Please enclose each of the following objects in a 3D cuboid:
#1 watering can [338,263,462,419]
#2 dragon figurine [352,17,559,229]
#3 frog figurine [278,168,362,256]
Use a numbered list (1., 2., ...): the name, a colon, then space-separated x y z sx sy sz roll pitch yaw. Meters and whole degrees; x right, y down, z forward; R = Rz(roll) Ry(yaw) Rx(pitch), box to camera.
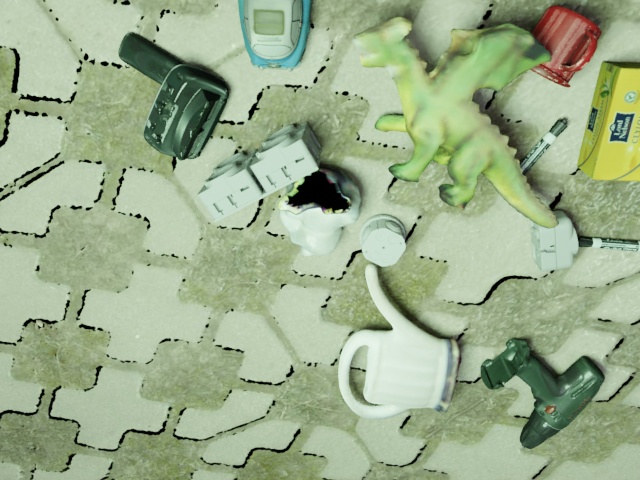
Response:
1. watering can: 0.153 0.206 0.953 0.224 0.106 0.341 7 116 -1
2. dragon figurine: 0.223 -0.178 0.726 0.409 0.125 0.237 23 131 -6
3. frog figurine: 0.003 -0.043 0.863 0.137 0.125 0.156 -14 151 1
